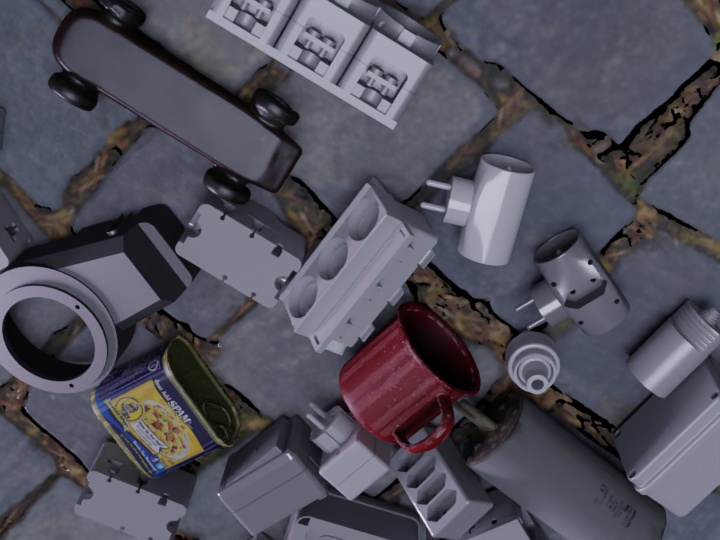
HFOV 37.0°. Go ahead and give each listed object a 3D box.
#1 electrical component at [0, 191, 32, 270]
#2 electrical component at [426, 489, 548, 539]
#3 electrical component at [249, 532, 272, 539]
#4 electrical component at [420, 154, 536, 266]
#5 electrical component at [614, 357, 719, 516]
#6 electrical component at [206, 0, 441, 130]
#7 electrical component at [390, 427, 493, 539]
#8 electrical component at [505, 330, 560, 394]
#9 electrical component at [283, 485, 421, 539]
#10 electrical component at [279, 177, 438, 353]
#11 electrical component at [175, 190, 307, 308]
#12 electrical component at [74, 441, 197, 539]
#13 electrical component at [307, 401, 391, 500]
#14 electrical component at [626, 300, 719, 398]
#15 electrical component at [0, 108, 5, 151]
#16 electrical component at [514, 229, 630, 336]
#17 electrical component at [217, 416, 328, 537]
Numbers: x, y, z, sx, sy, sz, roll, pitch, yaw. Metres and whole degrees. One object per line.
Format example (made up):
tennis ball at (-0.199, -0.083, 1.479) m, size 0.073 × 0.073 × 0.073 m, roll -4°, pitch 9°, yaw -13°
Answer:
electrical component at (-0.359, -0.020, 0.865) m, size 0.150 × 0.061 × 0.089 m, roll -25°, pitch 109°, yaw 13°
electrical component at (0.131, 0.275, 0.961) m, size 0.089 × 0.061 × 0.150 m, roll -26°, pitch 109°, yaw 14°
electrical component at (-0.103, 0.300, 0.985) m, size 0.061 × 0.061 × 0.096 m, roll 39°, pitch 110°, yaw -12°
electrical component at (0.088, -0.051, 0.836) m, size 0.079 × 0.044 × 0.077 m, roll 13°, pitch 113°, yaw -2°
electrical component at (0.271, 0.134, 0.885) m, size 0.057 × 0.078 × 0.113 m, roll 35°, pitch 110°, yaw -14°
electrical component at (-0.023, -0.175, 0.766) m, size 0.150 × 0.089 × 0.061 m, roll 30°, pitch 111°, yaw -9°
electrical component at (0.080, 0.184, 0.924) m, size 0.076 × 0.083 × 0.047 m, roll 19°, pitch 119°, yaw -47°
electrical component at (0.142, 0.079, 0.877) m, size 0.043 × 0.062 × 0.043 m, roll 1°, pitch 113°, yaw 3°
electrical component at (-0.009, 0.244, 0.958) m, size 0.113 × 0.057 × 0.078 m, roll 17°, pitch 113°, yaw -4°
electrical component at (0.000, 0.000, 0.848) m, size 0.063 × 0.078 × 0.121 m, roll 23°, pitch 115°, yaw -36°
electrical component at (-0.092, -0.021, 0.853) m, size 0.089 × 0.055 × 0.050 m, roll 32°, pitch 111°, yaw -10°
electrical component at (-0.196, 0.195, 0.949) m, size 0.089 × 0.055 × 0.050 m, roll 23°, pitch 112°, yaw -6°
electrical component at (-0.016, 0.141, 0.911) m, size 0.077 × 0.065 × 0.047 m, roll 43°, pitch 109°, yaw -14°
electrical component at (0.260, 0.061, 0.873) m, size 0.043 × 0.043 × 0.081 m, roll 36°, pitch 110°, yaw -11°
electrical component at (-0.321, -0.129, 0.826) m, size 0.083 × 0.047 × 0.075 m, roll 14°, pitch 112°, yaw -3°
electrical component at (0.162, 0.020, 0.861) m, size 0.079 × 0.043 × 0.077 m, roll -33°, pitch 107°, yaw 15°
electrical component at (-0.080, 0.179, 0.932) m, size 0.096 × 0.061 × 0.061 m, roll -33°, pitch 107°, yaw 15°
